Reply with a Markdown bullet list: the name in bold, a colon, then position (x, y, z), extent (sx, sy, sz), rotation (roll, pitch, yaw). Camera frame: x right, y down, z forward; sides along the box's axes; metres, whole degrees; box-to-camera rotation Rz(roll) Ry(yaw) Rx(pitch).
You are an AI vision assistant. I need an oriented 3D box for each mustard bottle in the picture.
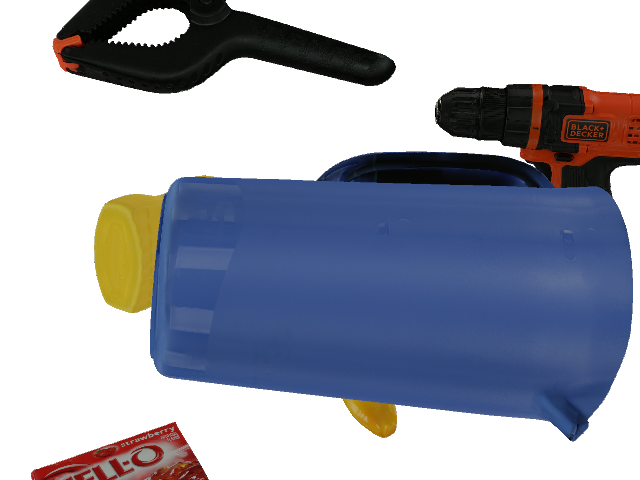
- **mustard bottle**: position (-0.114, -0.007, 0.952), extent (0.058, 0.096, 0.191), rotation (13, 21, 33)

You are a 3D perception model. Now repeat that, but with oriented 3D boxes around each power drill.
- **power drill**: position (0.182, -0.038, 0.881), extent (0.184, 0.188, 0.057), rotation (5, 29, 6)

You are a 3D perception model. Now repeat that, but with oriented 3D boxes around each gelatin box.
- **gelatin box**: position (-0.109, 0.143, 0.595), extent (0.089, 0.030, 0.073), rotation (-16, 28, -20)

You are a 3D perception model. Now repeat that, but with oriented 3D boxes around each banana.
- **banana**: position (0.045, 0.090, 0.830), extent (0.070, 0.037, 0.197), rotation (8, 22, 15)

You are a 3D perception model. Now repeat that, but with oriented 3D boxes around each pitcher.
- **pitcher**: position (0.034, 0.020, 0.587), extent (0.242, 0.145, 0.149), rotation (5, 5, -5)

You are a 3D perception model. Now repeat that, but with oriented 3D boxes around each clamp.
- **clamp**: position (-0.064, -0.141, 0.687), extent (0.210, 0.164, 0.036), rotation (-25, -17, -9)
